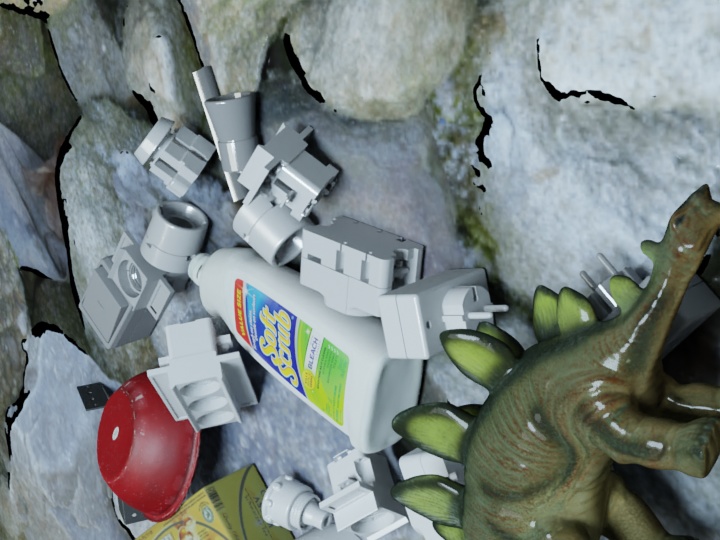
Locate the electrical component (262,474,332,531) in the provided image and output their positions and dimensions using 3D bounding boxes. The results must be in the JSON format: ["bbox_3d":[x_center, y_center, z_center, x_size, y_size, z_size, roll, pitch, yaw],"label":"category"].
[{"bbox_3d":[-0.055,0.217,0.980,0.062,0.048,0.048,18,115,31],"label":"electrical component"}]

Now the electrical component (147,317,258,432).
[{"bbox_3d":[-0.141,0.094,0.966,0.121,0.079,0.063,84,173,-64],"label":"electrical component"}]

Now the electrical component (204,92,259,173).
[{"bbox_3d":[-0.106,-0.116,0.919,0.044,0.044,0.065,7,113,42],"label":"electrical component"}]

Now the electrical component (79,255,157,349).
[{"bbox_3d":[-0.240,0.033,1.080,0.061,0.061,0.096,52,132,18],"label":"electrical component"}]

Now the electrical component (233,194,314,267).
[{"bbox_3d":[-0.071,-0.036,0.903,0.047,0.055,0.055,46,130,18],"label":"electrical component"}]

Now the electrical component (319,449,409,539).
[{"bbox_3d":[0.004,0.185,0.893,0.042,0.081,0.063,-34,50,20],"label":"electrical component"}]

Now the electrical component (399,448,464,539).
[{"bbox_3d":[0.073,0.179,0.841,0.056,0.050,0.089,-20,90,45],"label":"electrical component"}]

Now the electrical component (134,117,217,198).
[{"bbox_3d":[-0.167,-0.104,0.961,0.055,0.066,0.048,37,135,-13],"label":"electrical component"}]

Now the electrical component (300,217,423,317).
[{"bbox_3d":[0.000,0.000,0.850,0.089,0.050,0.055,22,118,37],"label":"electrical component"}]

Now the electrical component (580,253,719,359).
[{"bbox_3d":[0.173,0.023,0.698,0.075,0.047,0.083,53,133,19],"label":"electrical component"}]

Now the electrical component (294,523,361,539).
[{"bbox_3d":[-0.031,0.285,0.982,0.099,0.064,0.099,32,131,47],"label":"electrical component"}]

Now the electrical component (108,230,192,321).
[{"bbox_3d":[-0.198,0.002,1.028,0.081,0.064,0.042,50,132,20],"label":"electrical component"}]

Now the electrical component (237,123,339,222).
[{"bbox_3d":[-0.055,-0.076,0.865,0.064,0.081,0.042,38,130,0],"label":"electrical component"}]

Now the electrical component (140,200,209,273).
[{"bbox_3d":[-0.171,-0.032,0.999,0.055,0.055,0.047,41,124,26],"label":"electrical component"}]

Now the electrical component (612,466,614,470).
[{"bbox_3d":[0.144,0.135,0.765,0.064,0.042,0.081,0,104,42],"label":"electrical component"}]

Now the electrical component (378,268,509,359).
[{"bbox_3d":[0.070,0.030,0.771,0.076,0.083,0.047,-3,101,44],"label":"electrical component"}]
